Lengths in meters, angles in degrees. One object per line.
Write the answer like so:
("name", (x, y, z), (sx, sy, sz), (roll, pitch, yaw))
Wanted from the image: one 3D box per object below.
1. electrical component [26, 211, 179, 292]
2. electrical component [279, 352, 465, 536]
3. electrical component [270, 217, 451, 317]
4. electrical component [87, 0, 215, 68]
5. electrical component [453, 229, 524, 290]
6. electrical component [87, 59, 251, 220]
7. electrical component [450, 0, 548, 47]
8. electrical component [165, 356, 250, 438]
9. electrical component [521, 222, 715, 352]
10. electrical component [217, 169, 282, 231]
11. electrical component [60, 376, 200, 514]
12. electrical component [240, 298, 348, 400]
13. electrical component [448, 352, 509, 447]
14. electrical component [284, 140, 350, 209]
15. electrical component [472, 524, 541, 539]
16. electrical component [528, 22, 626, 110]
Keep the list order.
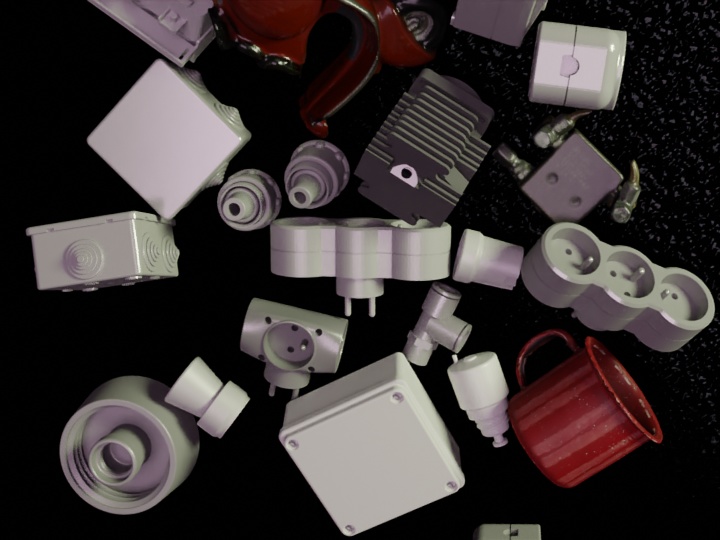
("electrical component", (-0.195, -0.012, 0.828), (0.100, 0.100, 0.048), (-8, 88, 10))
("electrical component", (0.010, 0.137, 0.840), (0.109, 0.056, 0.108), (-26, 111, 13))
("electrical component", (0.000, 0.000, 0.825), (0.138, 0.052, 0.073), (2, 102, 8))
("electrical component", (-0.156, -0.218, 0.791), (0.121, 0.063, 0.078), (36, 65, 0))
("electrical component", (0.097, -0.007, 0.817), (0.046, 0.040, 0.040), (14, 103, 0))
("electrical component", (-0.144, -0.101, 0.827), (0.100, 0.048, 0.100), (45, 104, -3))
("electrical component", (0.104, -0.202, 0.751), (0.061, 0.096, 0.061), (19, 74, 4))
("electrical component", (-0.123, 0.103, 0.868), (0.055, 0.045, 0.045), (37, 104, -1))
("electrical component", (0.184, 0.021, 0.802), (0.138, 0.052, 0.073), (22, 146, -5))
("electrical component", (-0.089, -0.051, 0.822), (0.048, 0.062, 0.048), (2, 102, 8))
("electrical component", (-0.192, 0.147, 0.879), (0.108, 0.060, 0.108), (2, 102, 8))
("electrical component", (-0.055, 0.068, 0.851), (0.077, 0.044, 0.079), (13, 111, 3))
("electrical component", (0.097, 0.100, 0.838), (0.040, 0.040, 0.078), (-19, 99, 12))
("electrical component", (-0.037, -0.067, 0.809), (0.048, 0.062, 0.048), (7, 119, 12))
("electrical component", (0.116, 0.254, 0.860), (0.059, 0.053, 0.095), (-2, 101, 9))
("electrical component", (0.151, -0.142, 0.751), (0.059, 0.095, 0.053), (8, 103, 7))
